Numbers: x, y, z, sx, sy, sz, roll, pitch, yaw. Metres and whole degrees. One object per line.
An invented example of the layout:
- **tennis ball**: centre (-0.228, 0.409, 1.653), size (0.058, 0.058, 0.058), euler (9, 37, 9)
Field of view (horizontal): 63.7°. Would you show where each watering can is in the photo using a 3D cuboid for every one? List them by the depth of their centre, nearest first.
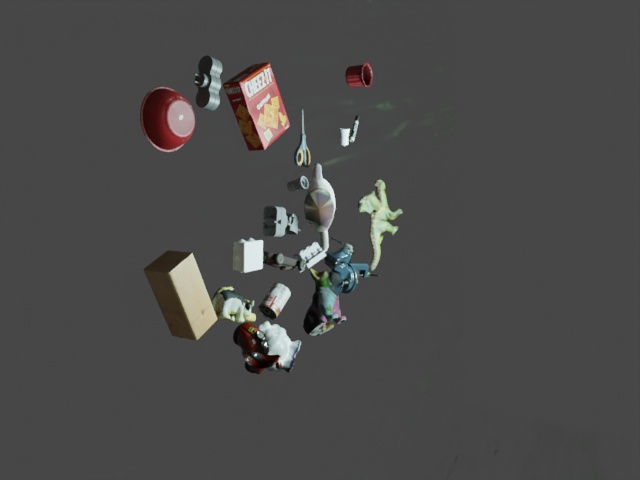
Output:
- **watering can**: centre (0.006, -0.091, 1.817), size (0.228, 0.104, 0.342), euler (-84, 169, -70)

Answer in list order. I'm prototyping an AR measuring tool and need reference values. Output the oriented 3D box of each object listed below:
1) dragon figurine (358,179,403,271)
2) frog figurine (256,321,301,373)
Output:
- **dragon figurine**: centre (0.234, -0.095, 2.260), size (0.239, 0.121, 0.419), euler (42, 54, -31)
- **frog figurine**: centre (-0.155, 0.338, 1.646), size (0.158, 0.121, 0.140), euler (37, 64, -13)
